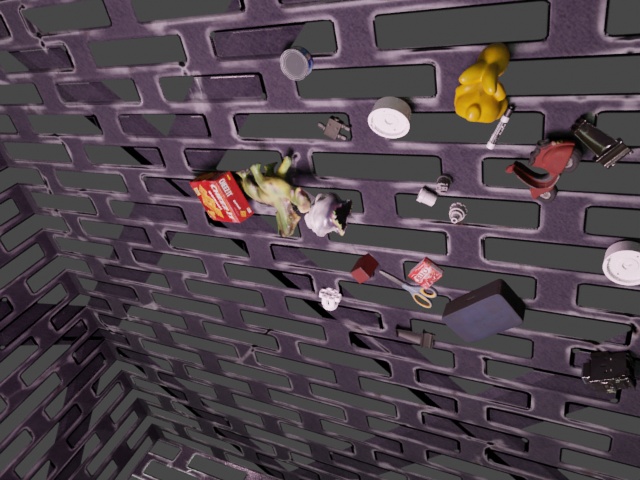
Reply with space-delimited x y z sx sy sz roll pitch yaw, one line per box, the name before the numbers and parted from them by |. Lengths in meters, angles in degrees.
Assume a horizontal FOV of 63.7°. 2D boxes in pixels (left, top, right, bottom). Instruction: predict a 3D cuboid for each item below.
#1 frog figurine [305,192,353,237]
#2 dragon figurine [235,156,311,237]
frog figurine | 0.005 -0.080 1.594 0.159 0.123 0.137 4 94 38
dragon figurine | -0.154 -0.120 1.605 0.407 0.123 0.242 -15 94 56
